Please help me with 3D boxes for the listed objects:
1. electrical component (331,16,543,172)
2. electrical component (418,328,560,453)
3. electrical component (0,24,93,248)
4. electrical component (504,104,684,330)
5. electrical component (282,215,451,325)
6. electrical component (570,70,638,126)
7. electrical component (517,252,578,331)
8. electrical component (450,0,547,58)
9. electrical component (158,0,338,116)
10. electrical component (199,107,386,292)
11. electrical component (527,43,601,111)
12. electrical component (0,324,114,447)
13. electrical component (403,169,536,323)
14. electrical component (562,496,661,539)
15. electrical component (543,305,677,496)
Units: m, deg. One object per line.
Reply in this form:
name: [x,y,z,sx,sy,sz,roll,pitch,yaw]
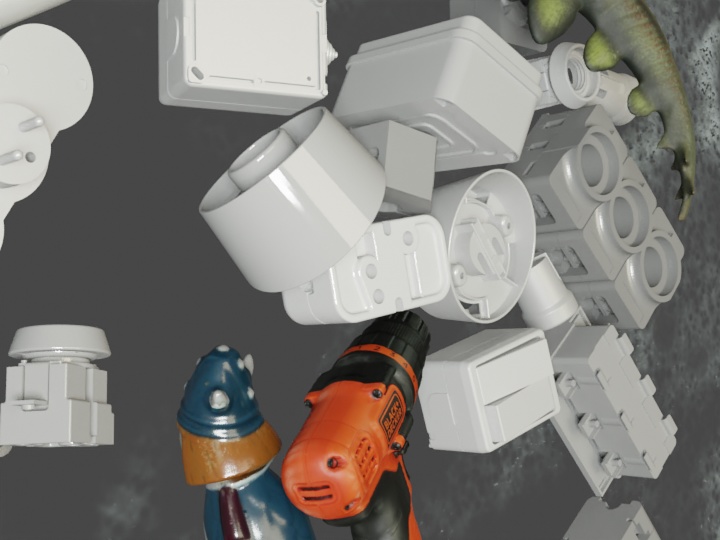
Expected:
electrical component: [0.046,-0.105,0.663,0.078,0.113,0.057,31,70,-35]
electrical component: [0.092,0.077,0.722,0.096,0.061,0.061,-20,99,-41]
electrical component: [-0.168,-0.056,0.496,0.052,0.074,0.138,40,62,-32]
electrical component: [0.178,-0.037,0.806,0.150,0.062,0.089,53,56,-25]
electrical component: [0.000,0.000,0.649,0.095,0.059,0.053,-12,94,-41]
electrical component: [0.192,-0.138,0.844,0.046,0.040,0.040,14,77,-33]
electrical component: [0.129,0.015,0.775,0.040,0.040,0.046,-39,106,-36]
electrical component: [0.100,-0.196,0.756,0.050,0.056,0.089,3,84,-41]
electrical component: [-0.060,-0.121,0.594,0.096,0.061,0.061,1,85,-27]
electrical component: [-0.038,-0.041,0.594,0.064,0.099,0.099,50,56,-19]
electrical component: [0.141,-0.139,0.788,0.066,0.055,0.048,-19,99,-41]
electrical component: [-0.146,0.057,0.521,0.066,0.048,0.055,37,50,-72]
electrical component: [0.075,-0.014,0.712,0.099,0.064,0.099,4,84,-41]
electrical component: [0.181,0.221,0.794,0.089,0.050,0.055,-46,115,-34]
electrical component: [0.180,0.097,0.795,0.078,0.063,0.121,-48,117,-33]
